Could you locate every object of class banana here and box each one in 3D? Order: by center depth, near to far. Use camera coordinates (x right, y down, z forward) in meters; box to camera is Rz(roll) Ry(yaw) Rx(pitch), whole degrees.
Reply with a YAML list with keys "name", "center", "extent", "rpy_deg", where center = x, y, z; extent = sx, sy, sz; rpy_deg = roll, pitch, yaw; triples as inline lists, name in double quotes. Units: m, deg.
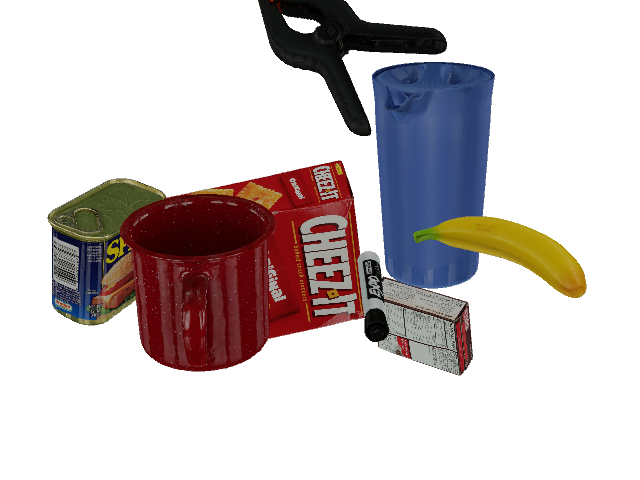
- name: "banana"
  center: [0.185, 0.011, 1.031]
  extent: [0.198, 0.037, 0.069]
  rpy_deg: [19, 48, 43]

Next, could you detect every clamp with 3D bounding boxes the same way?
- name: "clamp"
  center: [0.022, -0.176, 0.929]
  extent: [0.120, 0.171, 0.039]
  rpy_deg: [-38, -21, -19]

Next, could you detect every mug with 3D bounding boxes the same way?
- name: "mug"
  center: [-0.071, 0.032, 0.644]
  extent: [0.093, 0.081, 0.117]
  rpy_deg: [-3, 26, -4]

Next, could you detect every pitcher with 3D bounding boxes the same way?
- name: "pitcher"
  center: [0.133, -0.078, 1.210]
  extent: [0.149, 0.243, 0.145]
  rpy_deg: [-5, 22, -8]

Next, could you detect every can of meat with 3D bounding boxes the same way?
- name: "can of meat"
  center: [-0.172, 0.009, 0.862]
  extent: [0.057, 0.084, 0.101]
  rpy_deg: [21, 31, 20]

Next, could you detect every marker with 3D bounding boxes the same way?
- name: "marker"
  center: [0.042, 0.044, 0.854]
  extent: [0.020, 0.020, 0.121]
  rpy_deg: [0, 27, -1]

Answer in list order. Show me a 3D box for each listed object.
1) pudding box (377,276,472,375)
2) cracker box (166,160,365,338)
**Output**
- name: "pudding box"
  center: [0.116, 0.097, 1.220]
  extent: [0.114, 0.090, 0.039]
  rpy_deg: [15, 45, 28]
- name: "cracker box"
  center: [-0.068, 0.024, 1.052]
  extent: [0.213, 0.164, 0.072]
  rpy_deg: [-11, 42, -3]
